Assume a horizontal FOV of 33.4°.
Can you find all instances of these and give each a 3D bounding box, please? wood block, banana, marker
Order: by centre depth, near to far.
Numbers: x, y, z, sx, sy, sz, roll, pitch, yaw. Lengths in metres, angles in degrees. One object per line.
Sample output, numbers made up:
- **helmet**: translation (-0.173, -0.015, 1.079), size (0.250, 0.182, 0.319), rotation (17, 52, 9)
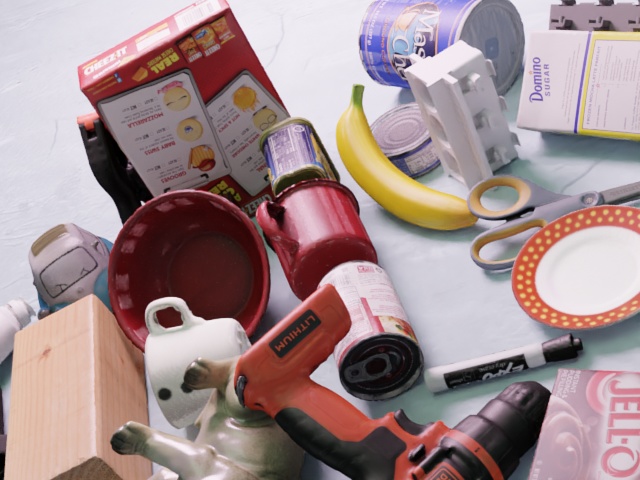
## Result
- **marker**: translation (0.138, 0.093, 0.806), size (0.121, 0.020, 0.020), rotation (-17, 38, 19)
- **wood block**: translation (-0.207, 0.155, 0.922), size (0.091, 0.090, 0.206), rotation (-27, 36, 7)
- **banana**: translation (0.068, -0.063, 0.993), size (0.037, 0.070, 0.198), rotation (-9, 48, -42)

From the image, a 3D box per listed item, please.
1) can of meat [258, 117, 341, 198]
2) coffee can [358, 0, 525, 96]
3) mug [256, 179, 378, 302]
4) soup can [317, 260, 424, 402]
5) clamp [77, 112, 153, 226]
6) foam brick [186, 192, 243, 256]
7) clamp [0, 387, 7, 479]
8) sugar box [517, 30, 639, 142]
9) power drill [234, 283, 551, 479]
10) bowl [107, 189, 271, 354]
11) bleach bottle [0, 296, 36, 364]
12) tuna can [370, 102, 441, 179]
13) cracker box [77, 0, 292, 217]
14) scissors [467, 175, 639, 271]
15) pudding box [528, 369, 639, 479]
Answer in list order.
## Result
- **can of meat**: translation (-0.013, -0.053, 1.020), size (0.057, 0.102, 0.084), rotation (-24, 38, 7)
- **coffee can**: translation (0.124, -0.202, 1.097), size (0.141, 0.102, 0.102), rotation (17, 57, 46)
- **mug**: translation (-0.006, 0.001, 0.944), size (0.093, 0.117, 0.081), rotation (-48, 37, 20)
- **soup can**: translation (0.038, 0.071, 0.863), size (0.068, 0.068, 0.102), rotation (-27, 35, 6)
- **clamp**: translation (-0.205, -0.055, 1.115), size (0.039, 0.171, 0.120), rotation (-21, 46, 9)
- **foam brick**: translation (-0.099, 0.001, 1.059), size (0.051, 0.053, 0.078), rotation (-23, 35, 11)
- **clamp**: translation (-0.308, 0.203, 0.983), size (0.210, 0.036, 0.164), rotation (3, 46, 39)
- **sugar box**: translation (0.260, -0.133, 0.929), size (0.177, 0.048, 0.093), rotation (14, 98, 46)
- **power drill**: translation (0.047, 0.118, 0.746), size (0.184, 0.057, 0.188), rotation (-39, 66, -23)
- **bowl**: translation (-0.112, 0.036, 0.983), size (0.162, 0.055, 0.162), rotation (-1, 88, 18)
- **bleach bottle**: translation (-0.399, 0.147, 1.089), size (0.250, 0.068, 0.103), rotation (-42, 17, -23)
- **tuna can**: translation (0.086, -0.098, 1.059), size (0.086, 0.033, 0.086), rotation (-20, 37, 15)
- **cracker box**: translation (-0.118, -0.119, 1.078), size (0.164, 0.213, 0.072), rotation (-29, 34, 3)
- **scissors**: translation (0.211, -0.042, 0.899), size (0.202, 0.016, 0.096), rotation (-29, 57, 4)
- **pudding box**: translation (0.191, 0.138, 0.698), size (0.090, 0.039, 0.113), rotation (-2, 45, 32)
